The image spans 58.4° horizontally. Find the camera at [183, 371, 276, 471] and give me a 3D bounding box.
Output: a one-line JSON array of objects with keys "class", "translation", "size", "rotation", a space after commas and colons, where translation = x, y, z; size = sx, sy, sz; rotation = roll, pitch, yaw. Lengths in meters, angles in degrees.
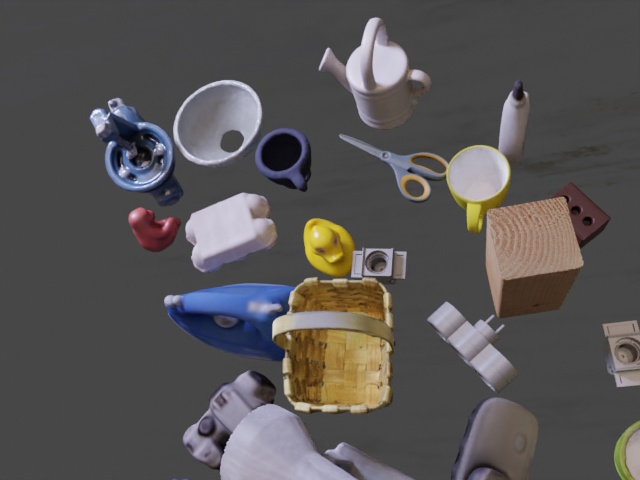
[{"class": "camera", "translation": [-0.102, 0.276, 0.809], "size": [0.136, 0.101, 0.143], "rotation": [39, 84, 24]}]

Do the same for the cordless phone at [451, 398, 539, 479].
[{"class": "cordless phone", "translation": [0.209, 0.262, 0.684], "size": [0.094, 0.185, 0.148], "rotation": [14, 74, 20]}]

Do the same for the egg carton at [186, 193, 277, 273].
[{"class": "egg carton", "translation": [-0.146, -0.013, 0.945], "size": [0.150, 0.069, 0.107], "rotation": [-23, 66, 6]}]

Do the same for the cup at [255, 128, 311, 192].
[{"class": "cup", "translation": [-0.043, -0.114, 0.941], "size": [0.091, 0.095, 0.117], "rotation": [-33, 65, 2]}]

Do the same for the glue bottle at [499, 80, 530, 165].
[{"class": "glue bottle", "translation": [0.285, -0.179, 0.834], "size": [0.037, 0.173, 0.078], "rotation": [9, 73, 18]}]

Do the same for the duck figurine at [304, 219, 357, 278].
[{"class": "duck figurine", "translation": [0.008, 0.003, 0.888], "size": [0.077, 0.086, 0.104], "rotation": [-36, 65, 0]}]

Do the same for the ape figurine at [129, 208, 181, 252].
[{"class": "ape figurine", "translation": [-0.290, -0.025, 0.976], "size": [0.077, 0.092, 0.076], "rotation": [25, 78, 22]}]

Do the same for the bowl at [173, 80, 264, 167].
[{"class": "bowl", "translation": [-0.168, -0.194, 1.015], "size": [0.167, 0.075, 0.167], "rotation": [-5, 69, 13]}]

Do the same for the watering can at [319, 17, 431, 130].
[{"class": "watering can", "translation": [0.085, -0.265, 0.908], "size": [0.172, 0.194, 0.101], "rotation": [-8, 68, 12]}]

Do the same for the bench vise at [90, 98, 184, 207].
[{"class": "bench vise", "translation": [-0.336, -0.168, 0.971], "size": [0.207, 0.220, 0.121], "rotation": [39, 84, 24]}]

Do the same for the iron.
[{"class": "iron", "translation": [-0.143, 0.108, 0.860], "size": [0.257, 0.142, 0.119], "rotation": [2, 71, 16]}]

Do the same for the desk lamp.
[{"class": "desk lamp", "translation": [0.004, 0.298, 0.710], "size": [0.202, 0.214, 0.118], "rotation": [20, 76, 21]}]
